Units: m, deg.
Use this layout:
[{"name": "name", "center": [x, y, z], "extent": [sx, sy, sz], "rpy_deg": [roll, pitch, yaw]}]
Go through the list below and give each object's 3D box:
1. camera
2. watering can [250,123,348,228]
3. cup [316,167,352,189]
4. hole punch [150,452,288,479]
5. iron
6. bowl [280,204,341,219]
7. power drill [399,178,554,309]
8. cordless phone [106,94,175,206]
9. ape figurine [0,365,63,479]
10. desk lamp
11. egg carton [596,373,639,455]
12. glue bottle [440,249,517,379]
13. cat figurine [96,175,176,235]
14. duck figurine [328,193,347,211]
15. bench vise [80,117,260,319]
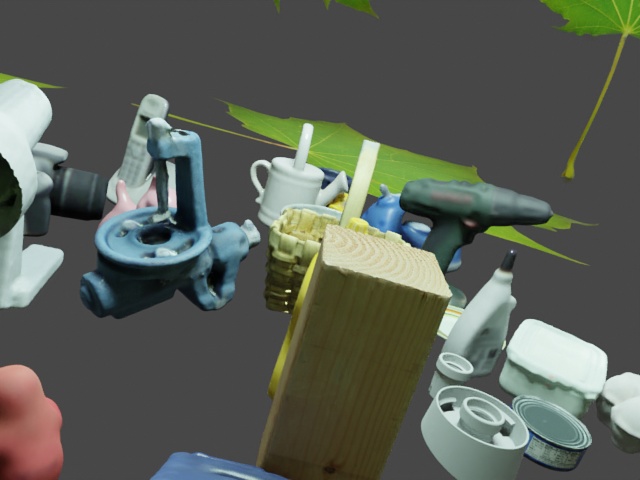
[{"name": "camera", "center": [-0.362, -0.072, 0.777], "extent": [0.137, 0.101, 0.143], "rpy_deg": [10, 20, -20]}, {"name": "watering can", "center": [-0.036, -0.116, 1.049], "extent": [0.173, 0.194, 0.100], "rpy_deg": [9, 20, -24]}, {"name": "cup", "center": [0.017, -0.090, 1.180], "extent": [0.092, 0.095, 0.117], "rpy_deg": [14, 18, -8]}, {"name": "hole punch", "center": [-0.059, 0.173, 0.360], "extent": [0.108, 0.091, 0.101], "rpy_deg": [17, 18, -2]}, {"name": "iron", "center": [0.184, -0.021, 1.058], "extent": [0.259, 0.141, 0.118], "rpy_deg": [6, 21, -31]}, {"name": "bowl", "center": [0.009, 0.003, 0.935], "extent": [0.167, 0.075, 0.167], "rpy_deg": [16, 18, -5]}, {"name": "power drill", "center": [0.226, 0.001, 0.923], "extent": [0.229, 0.208, 0.076], "rpy_deg": [22, 19, 13]}, {"name": "cordless phone", "center": [-0.248, -0.123, 0.894], "extent": [0.147, 0.185, 0.094], "rpy_deg": [23, 19, 17]}, {"name": "ape figurine", "center": [-0.202, 0.122, 0.375], "extent": [0.076, 0.092, 0.078], "rpy_deg": [30, 22, 33]}, {"name": "desk lamp", "center": [-0.320, -0.042, 0.550], "extent": [0.118, 0.213, 0.203], "rpy_deg": [13, 19, -11]}, {"name": "egg carton", "center": [0.411, 0.219, 0.682], "extent": [0.150, 0.069, 0.107], "rpy_deg": [17, 18, -2]}, {"name": "glue bottle", "center": [0.207, 0.090, 0.705], "extent": [0.078, 0.173, 0.037], "rpy_deg": [5, 22, -32]}, {"name": "cat figurine", "center": [-0.231, -0.038, 0.771], "extent": [0.127, 0.118, 0.067], "rpy_deg": [25, 20, 21]}, {"name": "duck figurine", "center": [0.039, -0.050, 1.098], "extent": [0.077, 0.086, 0.105], "rpy_deg": [24, 20, 20]}, {"name": "bench vise", "center": [-0.157, -0.027, 0.642], "extent": [0.121, 0.220, 0.208], "rpy_deg": [24, 20, 20]}]
